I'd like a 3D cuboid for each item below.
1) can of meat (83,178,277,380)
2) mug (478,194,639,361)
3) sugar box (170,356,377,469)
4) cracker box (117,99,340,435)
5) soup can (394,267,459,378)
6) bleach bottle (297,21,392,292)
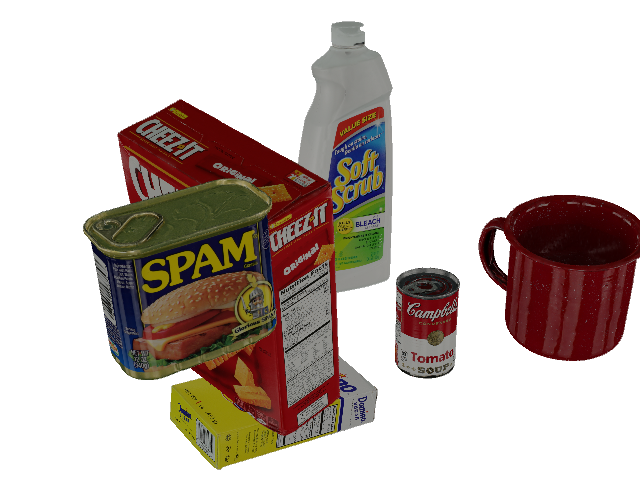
[{"bbox_3d":[-0.075,0.022,0.604,0.101,0.084,0.058,-18,30,-25],"label":"can of meat"},{"bbox_3d":[0.158,0.023,0.726,0.117,0.081,0.093,22,40,32],"label":"mug"},{"bbox_3d":[-0.043,0.154,1.011,0.175,0.048,0.093,-14,31,-32],"label":"sugar box"},{"bbox_3d":[-0.068,0.024,0.808,0.164,0.214,0.072,31,50,34],"label":"cracker box"},{"bbox_3d":[0.115,0.090,1.159,0.068,0.102,0.068,-1,25,0],"label":"soup can"},{"bbox_3d":[0.018,-0.078,1.009,0.102,0.251,0.068,-10,24,-21],"label":"bleach bottle"}]
